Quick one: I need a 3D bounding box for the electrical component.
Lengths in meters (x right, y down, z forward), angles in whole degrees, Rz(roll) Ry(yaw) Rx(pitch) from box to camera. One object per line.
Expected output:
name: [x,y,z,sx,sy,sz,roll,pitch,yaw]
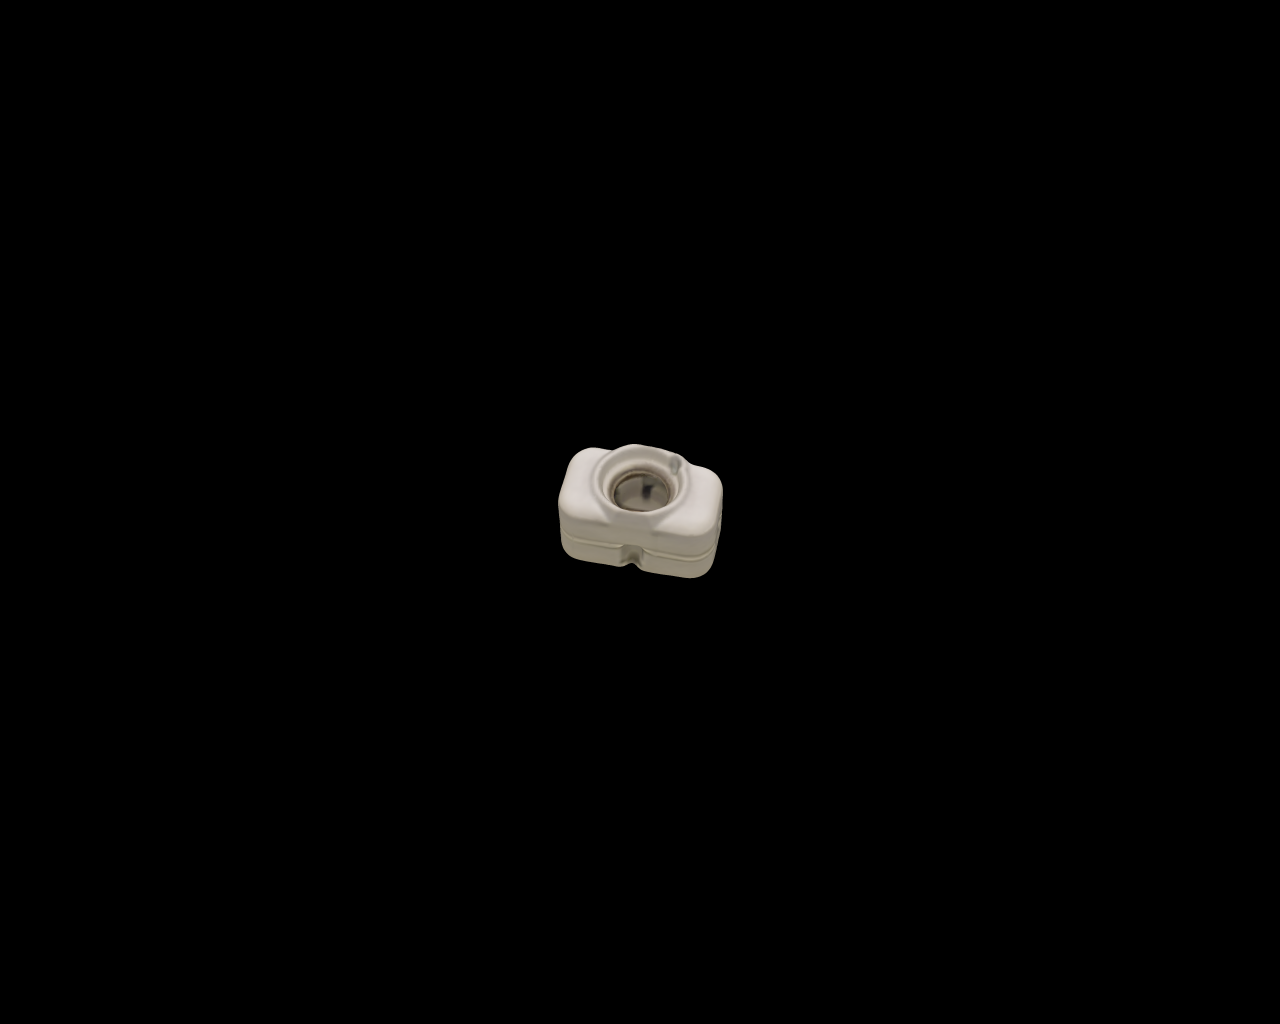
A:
electrical component: [0.001,-0.003,0.650,0.095,0.054,0.059,10,-36,8]
